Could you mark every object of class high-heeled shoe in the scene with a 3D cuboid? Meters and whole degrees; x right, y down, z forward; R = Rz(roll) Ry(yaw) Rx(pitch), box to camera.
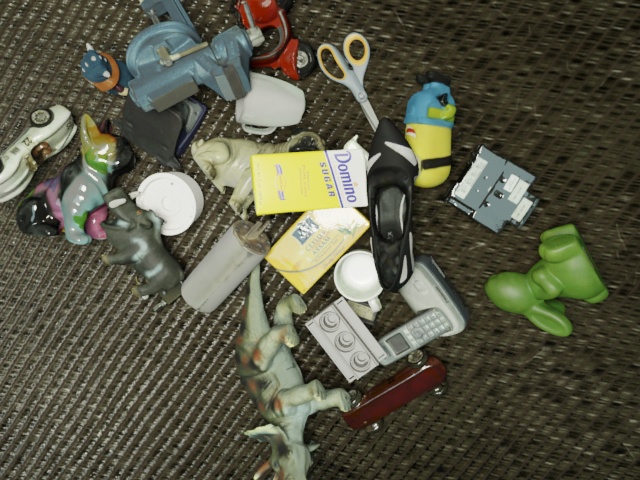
[{"bbox_3d":[0.100,-0.048,0.814,0.086,0.145,0.248,-4,116,27],"label":"high-heeled shoe"}]

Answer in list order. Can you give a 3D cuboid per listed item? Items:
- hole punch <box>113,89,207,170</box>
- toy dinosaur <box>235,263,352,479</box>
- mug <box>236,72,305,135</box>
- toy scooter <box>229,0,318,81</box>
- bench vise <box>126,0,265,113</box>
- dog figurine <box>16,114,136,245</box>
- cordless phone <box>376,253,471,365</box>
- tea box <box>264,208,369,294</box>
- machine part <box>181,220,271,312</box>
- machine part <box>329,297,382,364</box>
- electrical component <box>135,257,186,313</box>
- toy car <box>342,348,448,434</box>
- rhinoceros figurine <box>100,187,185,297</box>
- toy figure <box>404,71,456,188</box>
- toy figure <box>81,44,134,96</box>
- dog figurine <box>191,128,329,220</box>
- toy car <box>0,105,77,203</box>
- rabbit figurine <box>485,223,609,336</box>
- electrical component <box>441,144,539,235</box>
[{"bbox_3d":[-0.269,-0.207,0.923,0.142,0.092,0.115,33,128,-2],"label":"hole punch"},{"bbox_3d":[-0.083,0.229,0.933,0.192,0.131,0.405,-31,72,20],"label":"toy dinosaur"},{"bbox_3d":[-0.083,-0.218,0.893,0.107,0.081,0.109,5,134,-16],"label":"mug"},{"bbox_3d":[-0.095,-0.339,0.883,0.135,0.075,0.183,-21,100,10],"label":"toy scooter"},{"bbox_3d":[-0.210,-0.309,0.828,0.224,0.128,0.241,-33,69,7],"label":"bench vise"},{"bbox_3d":[-0.423,-0.109,0.936,0.192,0.108,0.219,11,94,8],"label":"dog figurine"},{"bbox_3d":[0.145,0.121,0.917,0.184,0.089,0.146,-36,93,17],"label":"cordless phone"},{"bbox_3d":[-0.002,-0.003,0.920,0.098,0.068,0.169,42,101,-1],"label":"tea box"},{"bbox_3d":[-0.162,0.047,0.917,0.079,0.079,0.243,43,117,-1],"label":"machine part"},{"bbox_3d":[0.056,0.163,0.953,0.084,0.039,0.138,15,97,-4],"label":"machine part"},{"bbox_3d":[-0.282,0.077,0.973,0.102,0.045,0.078,-33,92,10],"label":"electrical component"},{"bbox_3d":[0.130,0.267,0.951,0.202,0.053,0.089,-34,113,11],"label":"toy car"},{"bbox_3d":[-0.302,0.003,0.896,0.112,0.073,0.190,-30,98,18],"label":"rhinoceros figurine"},{"bbox_3d":[0.178,-0.175,0.871,0.089,0.082,0.180,11,97,6],"label":"toy figure"},{"bbox_3d":[-0.347,-0.270,0.877,0.064,0.154,0.057,32,97,0],"label":"toy figure"},{"bbox_3d":[-0.101,-0.146,0.907,0.190,0.121,0.172,-40,96,-4],"label":"dog figurine"},{"bbox_3d":[-0.490,-0.144,0.901,0.056,0.073,0.202,31,68,2],"label":"toy car"},{"bbox_3d":[0.365,0.072,0.885,0.170,0.121,0.159,-27,102,27],"label":"rabbit figurine"},{"bbox_3d":[0.286,-0.077,0.884,0.134,0.058,0.115,33,102,1],"label":"electrical component"}]
